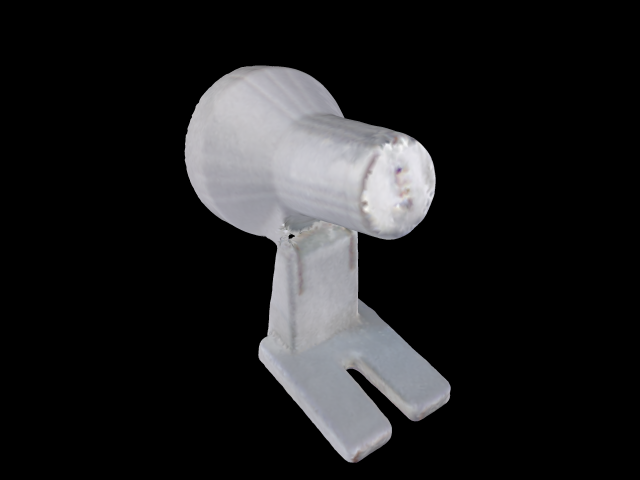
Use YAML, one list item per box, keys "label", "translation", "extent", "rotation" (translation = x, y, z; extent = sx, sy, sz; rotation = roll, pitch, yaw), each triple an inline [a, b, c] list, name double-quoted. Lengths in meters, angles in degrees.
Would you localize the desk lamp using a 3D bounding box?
- label: "desk lamp"
  translation: [0.004, 0.001, 0.400]
  extent: [0.118, 0.214, 0.202]
  rotation: [-25, 44, -28]
